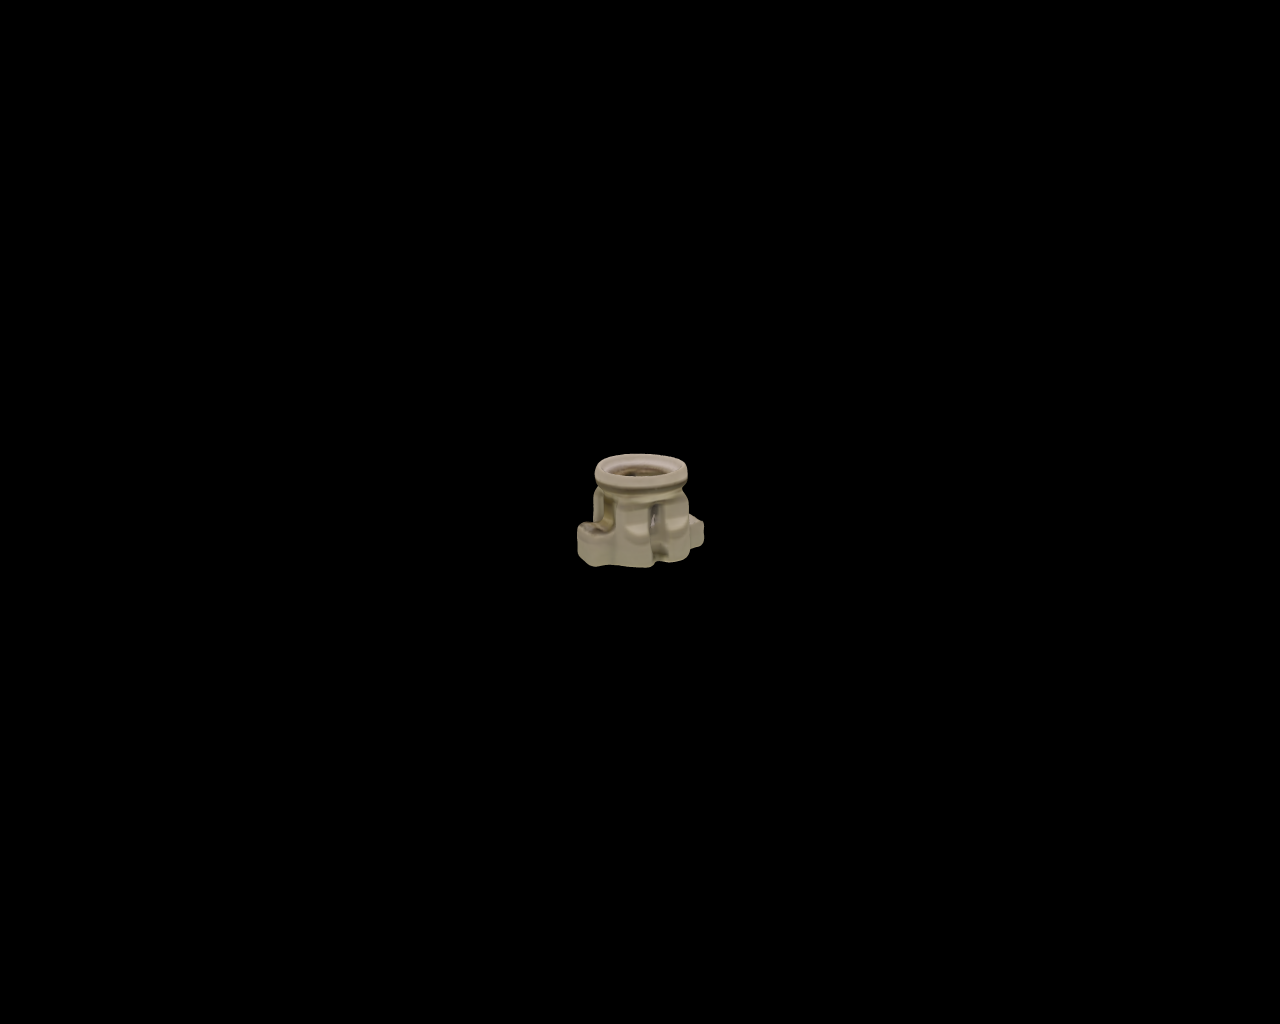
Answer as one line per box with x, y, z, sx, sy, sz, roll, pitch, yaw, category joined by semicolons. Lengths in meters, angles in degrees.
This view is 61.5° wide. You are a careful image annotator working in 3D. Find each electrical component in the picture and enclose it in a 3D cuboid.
0.001;-0.003;0.650;0.078;0.056;0.058;-8;20;-24;electrical component
